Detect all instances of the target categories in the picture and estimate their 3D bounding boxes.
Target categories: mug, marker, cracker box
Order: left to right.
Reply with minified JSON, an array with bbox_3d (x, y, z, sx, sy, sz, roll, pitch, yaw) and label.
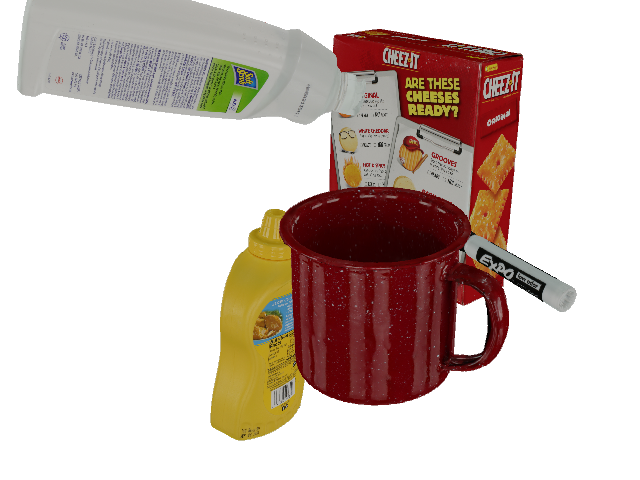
[{"bbox_3d":[0.037,0.030,0.527,0.117,0.081,0.093,13,29,27],"label":"mug"},{"bbox_3d":[0.089,-0.070,0.950,0.164,0.214,0.071,20,28,40],"label":"cracker box"},{"bbox_3d":[0.131,0.016,0.764,0.020,0.020,0.121,0,24,-42],"label":"marker"}]

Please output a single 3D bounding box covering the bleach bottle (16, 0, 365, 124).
[{"bbox_3d":[-0.092,-0.130,0.795,0.250,0.068,0.103,12,-34,-12],"label":"bleach bottle"}]

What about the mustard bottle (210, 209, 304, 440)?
[{"bbox_3d":[-0.045,0.065,0.886,0.058,0.192,0.096,22,28,31],"label":"mustard bottle"}]
